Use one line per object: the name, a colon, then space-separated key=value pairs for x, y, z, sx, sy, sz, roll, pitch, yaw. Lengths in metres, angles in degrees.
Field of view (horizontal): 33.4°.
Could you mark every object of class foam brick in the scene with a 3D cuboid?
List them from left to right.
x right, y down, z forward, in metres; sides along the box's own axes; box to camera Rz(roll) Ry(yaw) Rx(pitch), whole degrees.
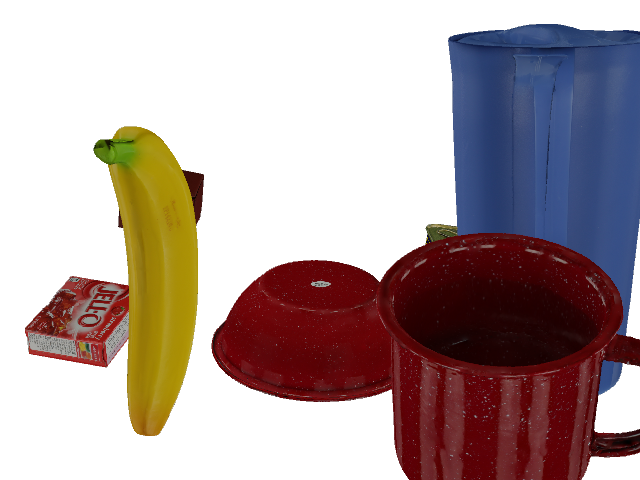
foam brick: x=-0.162 y=-0.041 z=1.094 sx=0.078 sy=0.051 sz=0.053 roll=10 pitch=31 yaw=3

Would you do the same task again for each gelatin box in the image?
gelatin box: x=-0.199 y=0.068 z=0.917 sx=0.073 sy=0.030 sz=0.089 roll=8 pitch=32 yaw=14

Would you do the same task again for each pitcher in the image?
pitcher: x=0.148 y=-0.018 z=0.702 sx=0.149 sy=0.243 sz=0.145 roll=-10 pitch=17 yaw=-27

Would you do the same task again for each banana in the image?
banana: x=-0.091 y=0.014 z=0.558 sx=0.037 sy=0.198 sz=0.069 roll=16 pitch=41 yaw=22

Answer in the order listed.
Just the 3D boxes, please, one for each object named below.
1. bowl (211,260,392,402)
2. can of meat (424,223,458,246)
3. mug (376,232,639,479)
bowl: x=-0.001 y=0.058 z=0.807 sx=0.162 sy=0.055 sz=0.162 roll=2 pitch=22 yaw=-1
can of meat: x=0.137 y=0.038 z=1.136 sx=0.057 sy=0.084 sz=0.102 roll=7 pitch=18 yaw=-6
mug: x=0.081 y=0.057 z=0.425 sx=0.117 sy=0.081 sz=0.093 roll=6 pitch=34 yaw=15
